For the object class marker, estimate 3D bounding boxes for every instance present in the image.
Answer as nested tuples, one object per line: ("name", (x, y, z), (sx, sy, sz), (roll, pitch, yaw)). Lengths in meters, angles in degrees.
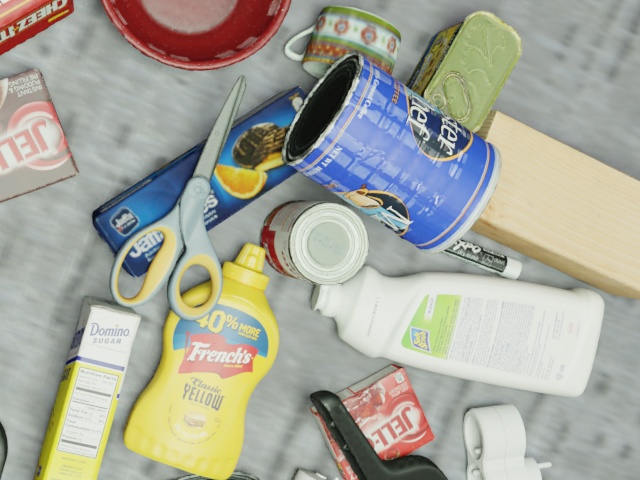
("marker", (0.124, 0.008, 0.957), (0.121, 0.020, 0.020), (20, 87, -14))

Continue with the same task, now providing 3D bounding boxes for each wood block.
("wood block", (0.210, -0.028, 0.941), (0.206, 0.090, 0.091), (23, 86, -14))

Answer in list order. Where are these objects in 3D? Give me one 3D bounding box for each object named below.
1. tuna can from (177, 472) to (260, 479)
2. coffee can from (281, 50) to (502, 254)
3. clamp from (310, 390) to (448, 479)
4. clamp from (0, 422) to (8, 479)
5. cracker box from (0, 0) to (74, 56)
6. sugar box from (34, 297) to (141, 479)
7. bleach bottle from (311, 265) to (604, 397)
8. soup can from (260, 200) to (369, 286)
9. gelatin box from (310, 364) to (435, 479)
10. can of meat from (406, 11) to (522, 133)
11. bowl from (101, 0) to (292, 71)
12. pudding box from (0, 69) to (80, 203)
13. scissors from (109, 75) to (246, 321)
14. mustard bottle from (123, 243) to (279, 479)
("tuna can", (-0.090, 0.218, 0.874), (0.086, 0.086, 0.034), (-6, 95, -14))
("coffee can", (0.056, -0.067, 0.834), (0.140, 0.103, 0.103), (32, 84, -19))
("clamp", (0.048, 0.213, 0.904), (0.209, 0.036, 0.164), (11, 98, -32))
("clamp", (-0.290, 0.136, 0.844), (0.120, 0.039, 0.171), (-30, 105, -7))
("cracker box", (-0.310, -0.228, 0.793), (0.164, 0.072, 0.214), (-35, 91, -14))
("sugar box", (-0.188, 0.135, 0.843), (0.048, 0.093, 0.176), (13, 88, -16))
("bleach bottle", (0.117, 0.067, 0.936), (0.250, 0.068, 0.102), (14, 87, -12))
("soup can", (-0.006, 0.001, 0.880), (0.068, 0.102, 0.068), (-1, 92, -16))
("gelatin box", (0.047, 0.161, 0.936), (0.089, 0.030, 0.073), (-26, 99, -12))
("can of meat", (0.116, -0.138, 0.915), (0.057, 0.084, 0.102), (31, 84, -14))
("bowl", (-0.104, -0.216, 0.870), (0.162, 0.055, 0.162), (-1, 92, -15))
("pudding box", (-0.259, -0.074, 0.843), (0.113, 0.039, 0.090), (-22, 97, -12))
("scissors", (-0.086, -0.022, 0.840), (0.096, 0.016, 0.201), (39, 83, -16))
("mustard bottle", (-0.087, 0.094, 0.885), (0.096, 0.058, 0.191), (21, 86, -9))
